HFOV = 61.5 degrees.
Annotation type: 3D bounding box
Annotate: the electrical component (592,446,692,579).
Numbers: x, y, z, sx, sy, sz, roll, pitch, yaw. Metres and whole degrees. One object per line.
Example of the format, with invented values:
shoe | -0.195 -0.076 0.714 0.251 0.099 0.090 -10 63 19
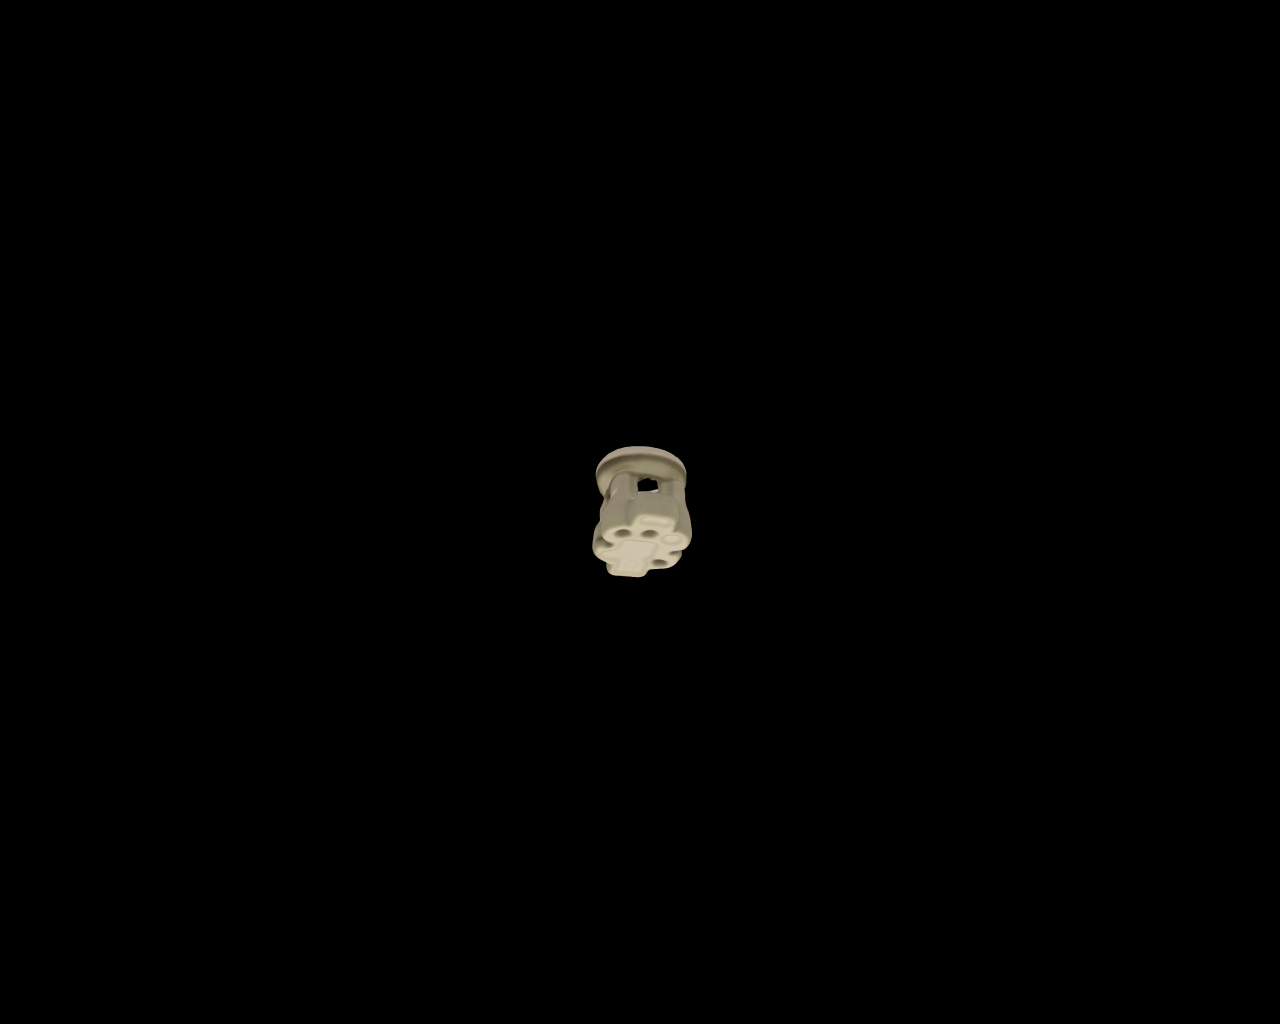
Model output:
electrical component | 0.001 -0.003 0.650 0.058 0.057 0.078 8 -31 -13
